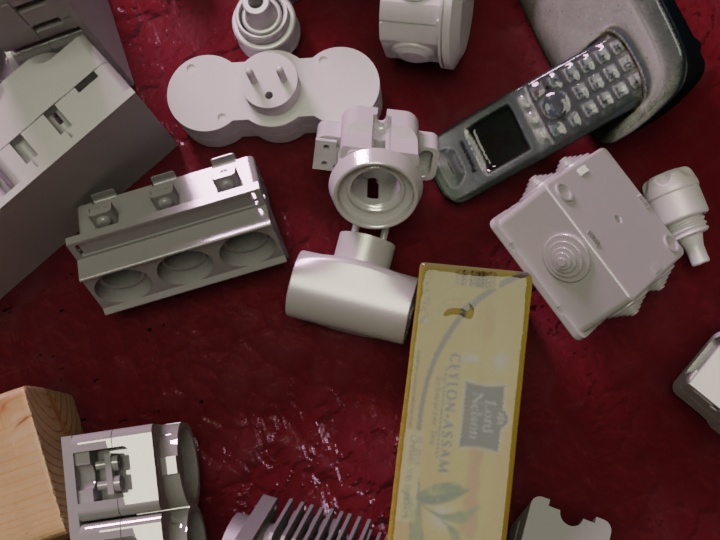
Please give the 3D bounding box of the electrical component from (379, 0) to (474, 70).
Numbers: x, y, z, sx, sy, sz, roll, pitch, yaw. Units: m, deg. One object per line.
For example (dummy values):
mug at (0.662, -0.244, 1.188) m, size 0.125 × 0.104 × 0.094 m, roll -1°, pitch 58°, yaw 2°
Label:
electrical component at (0.045, -0.172, 0.694) m, size 0.051 × 0.080 × 0.080 m, roll 8°, pitch 81°, yaw 11°

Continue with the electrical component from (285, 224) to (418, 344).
electrical component at (0.000, 0.000, 0.684) m, size 0.077 × 0.044 × 0.079 m, roll 14°, pitch 81°, yaw 6°

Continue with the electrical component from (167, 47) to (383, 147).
electrical component at (-0.056, -0.117, 0.694) m, size 0.138 × 0.073 × 0.052 m, roll -3°, pitch 80°, yaw 4°

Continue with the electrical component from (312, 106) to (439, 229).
electrical component at (0.010, -0.063, 0.670) m, size 0.078 × 0.058 × 0.057 m, roll 6°, pitch 42°, yaw -4°

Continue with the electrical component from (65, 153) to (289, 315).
electrical component at (-0.115, -0.024, 0.686) m, size 0.121 × 0.078 × 0.063 m, roll -16°, pitch 57°, yaw 1°

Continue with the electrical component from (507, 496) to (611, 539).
electrical component at (0.107, 0.188, 0.629) m, size 0.050 × 0.055 × 0.089 m, roll 20°, pitch 58°, yaw 3°

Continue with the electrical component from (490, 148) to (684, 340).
electrical component at (0.140, -0.019, 0.648) m, size 0.099 × 0.100 × 0.048 m, roll 54°, pitch 132°, yaw 5°

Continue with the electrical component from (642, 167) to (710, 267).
electrical component at (0.204, -0.032, 0.680) m, size 0.035 × 0.035 × 0.061 m, roll -20°, pitch 82°, yaw 1°

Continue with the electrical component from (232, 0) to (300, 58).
electrical component at (-0.063, -0.164, 0.709) m, size 0.043 × 0.062 × 0.043 m, roll -1°, pitch 80°, yaw 4°

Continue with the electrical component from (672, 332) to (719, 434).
electrical component at (0.273, 0.042, 0.648) m, size 0.089 × 0.061 × 0.150 m, roll 40°, pitch 85°, yaw 10°

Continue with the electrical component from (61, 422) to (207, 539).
electrical component at (-0.126, 0.170, 0.641) m, size 0.062 × 0.089 × 0.150 m, roll -9°, pitch 80°, yaw 3°

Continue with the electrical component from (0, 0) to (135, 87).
electrical component at (-0.207, -0.183, 0.659) m, size 0.060 × 0.186 × 0.105 m, roll -19°, pitch 78°, yaw 1°

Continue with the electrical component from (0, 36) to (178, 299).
electrical component at (-0.216, -0.055, 0.679) m, size 0.186 × 0.105 × 0.060 m, roll -42°, pitch 80°, yaw -4°

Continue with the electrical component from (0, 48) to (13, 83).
electrical component at (-0.274, -0.157, 0.703) m, size 0.060 × 0.108 × 0.108 m, roll -17°, pitch 79°, yaw 7°
